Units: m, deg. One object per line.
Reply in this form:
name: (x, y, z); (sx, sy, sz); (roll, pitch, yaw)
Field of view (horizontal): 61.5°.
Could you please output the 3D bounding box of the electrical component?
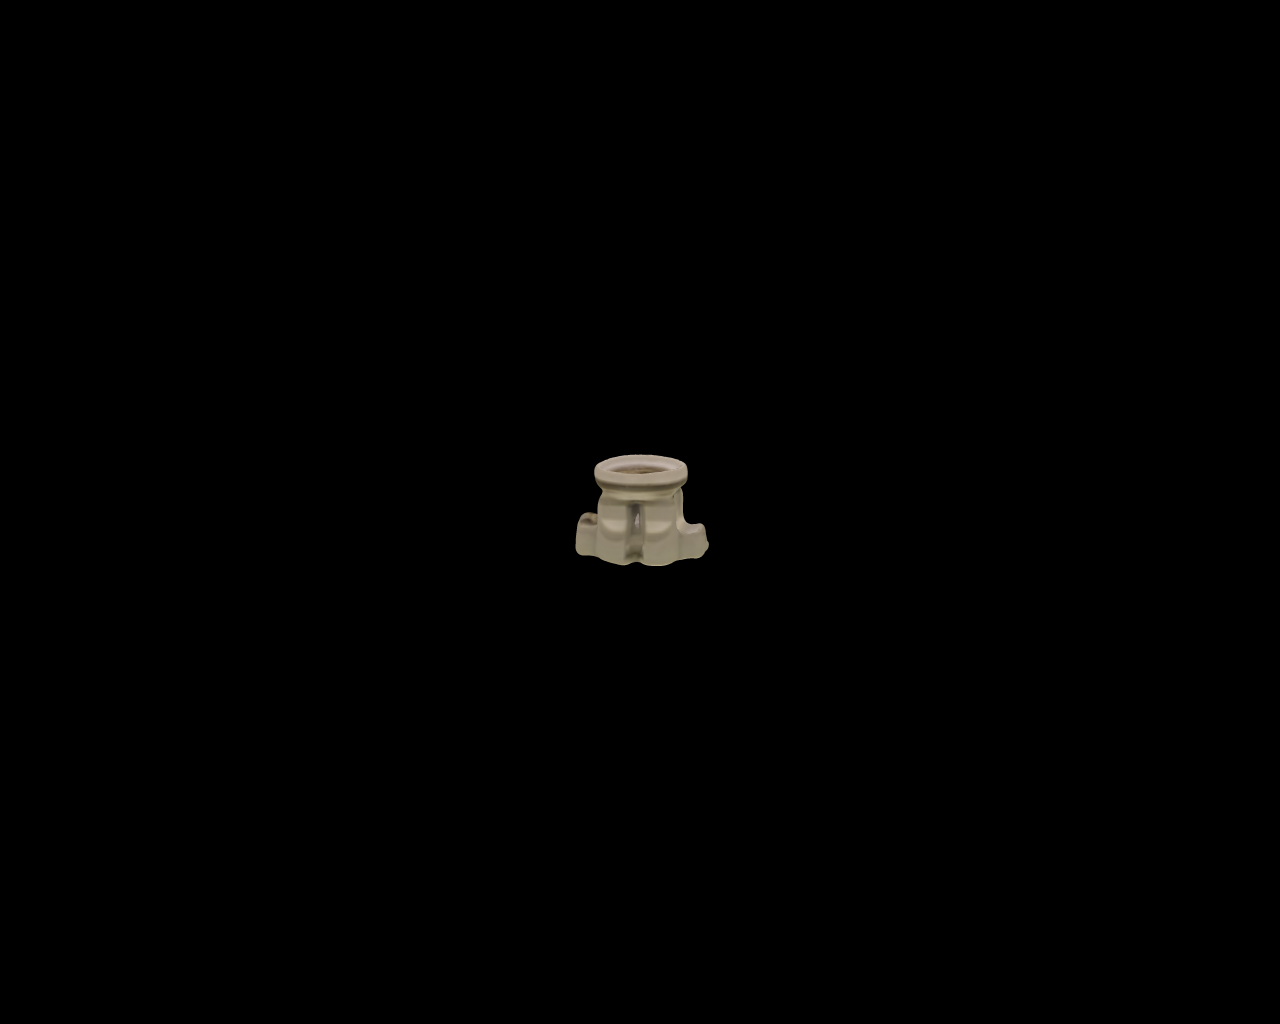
electrical component: (0.001, -0.003, 0.650); (0.078, 0.056, 0.058); (3, 16, 9)
